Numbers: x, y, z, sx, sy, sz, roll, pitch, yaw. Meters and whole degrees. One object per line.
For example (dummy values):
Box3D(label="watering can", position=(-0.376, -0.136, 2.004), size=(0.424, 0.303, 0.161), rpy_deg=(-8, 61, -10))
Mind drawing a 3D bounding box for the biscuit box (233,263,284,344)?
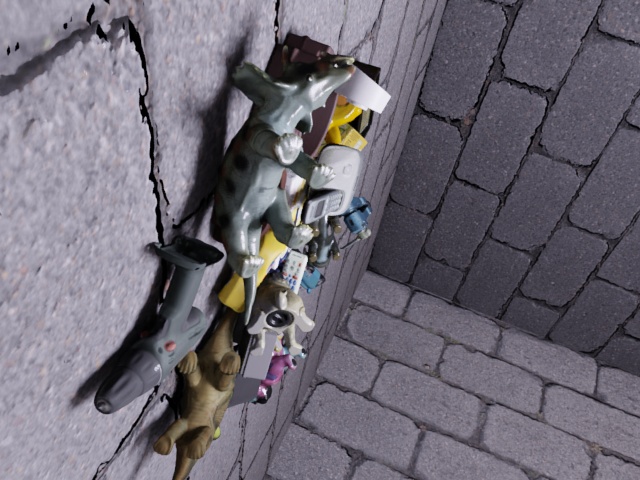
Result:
Box3D(label="biscuit box", position=(-0.139, 0.142, 1.217), size=(0.063, 0.059, 0.202), rpy_deg=(-25, 136, -73))

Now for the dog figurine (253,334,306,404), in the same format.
Box3D(label="dog figurine", position=(-0.159, 0.316, 1.377), size=(0.219, 0.191, 0.108), rpy_deg=(-36, -177, 19))

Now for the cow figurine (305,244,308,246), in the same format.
Box3D(label="cow figurine", position=(0.000, -0.063, 1.462), size=(0.195, 0.085, 0.127), rpy_deg=(-54, 169, -50))

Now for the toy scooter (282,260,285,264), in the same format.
Box3D(label="toy scooter", position=(-0.100, 0.137, 1.320), size=(0.135, 0.075, 0.183), rpy_deg=(5, 90, -87))

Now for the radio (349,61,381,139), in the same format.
Box3D(label="radio", position=(0.093, -0.335, 1.397), size=(0.229, 0.073, 0.131), rpy_deg=(90, 23, -62))

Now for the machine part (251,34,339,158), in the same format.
Box3D(label="machine part", position=(-0.036, -0.231, 0.929), size=(0.201, 0.087, 0.201), rpy_deg=(9, 100, -79))

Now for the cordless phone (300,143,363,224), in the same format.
Box3D(label="cordless phone", position=(0.009, -0.109, 1.038), size=(0.184, 0.089, 0.146), rpy_deg=(-37, 146, -64))

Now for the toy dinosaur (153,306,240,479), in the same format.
Box3D(label="toy dinosaur", position=(-0.207, 0.262, 1.018), size=(0.198, 0.105, 0.471), rpy_deg=(106, 4, -67))

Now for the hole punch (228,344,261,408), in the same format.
Box3D(label="hole punch", position=(-0.202, 0.305, 1.205), size=(0.116, 0.092, 0.142), rpy_deg=(-6, 125, -43))

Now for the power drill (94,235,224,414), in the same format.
Box3D(label="power drill", position=(-0.209, 0.105, 0.737), size=(0.232, 0.086, 0.207), rpy_deg=(-38, 144, -73))

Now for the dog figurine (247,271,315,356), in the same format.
Box3D(label="dog figurine", position=(-0.089, 0.108, 1.050), size=(0.191, 0.121, 0.172), rpy_deg=(-102, -151, -46))

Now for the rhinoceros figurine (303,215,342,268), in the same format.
Box3D(label="rhinoceros figurine", position=(-0.002, -0.004, 1.206), size=(0.190, 0.073, 0.112), rpy_deg=(95, -21, -48))

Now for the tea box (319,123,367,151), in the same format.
Box3D(label="tea box", position=(0.045, -0.231, 1.280), size=(0.098, 0.068, 0.169), rpy_deg=(-50, 166, 8))

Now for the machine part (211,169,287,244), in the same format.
Box3D(label="machine part", position=(-0.120, -0.064, 0.917), size=(0.179, 0.056, 0.179), rpy_deg=(22, 90, -79))

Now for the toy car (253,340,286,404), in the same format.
Box3D(label="toy car", position=(-0.153, 0.346, 1.465), size=(0.053, 0.089, 0.202), rpy_deg=(12, 98, -75))

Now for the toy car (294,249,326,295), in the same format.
Box3D(label="toy car", position=(-0.061, 0.091, 1.412), size=(0.103, 0.109, 0.161), rpy_deg=(-45, 159, -1))

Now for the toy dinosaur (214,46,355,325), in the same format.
Box3D(label="toy dinosaur", position=(-0.089, -0.085, 0.764), size=(0.131, 0.192, 0.404), rpy_deg=(6, 123, -39))

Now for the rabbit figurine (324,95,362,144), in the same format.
Box3D(label="rabbit figurine", position=(0.029, -0.270, 1.116), size=(0.173, 0.122, 0.162), rpy_deg=(-129, -128, -80))

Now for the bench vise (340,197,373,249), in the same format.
Box3D(label="bench vise", position=(0.033, -0.082, 1.329), size=(0.240, 0.129, 0.223), rpy_deg=(-24, 92, -60))
